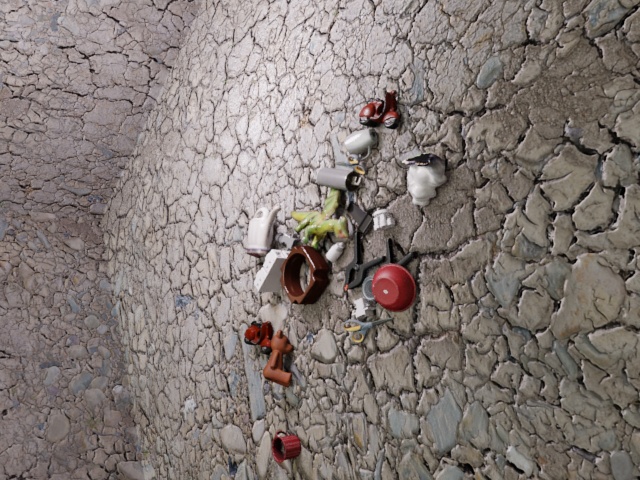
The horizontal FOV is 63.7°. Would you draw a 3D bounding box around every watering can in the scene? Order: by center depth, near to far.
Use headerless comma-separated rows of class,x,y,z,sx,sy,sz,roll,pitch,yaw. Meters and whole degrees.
watering can,-0.246,-0.035,2.232,0.346,0.104,0.226,169,107,-67

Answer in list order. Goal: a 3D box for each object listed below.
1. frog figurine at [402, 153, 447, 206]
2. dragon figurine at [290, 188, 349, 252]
frog figurine,0.337,-0.189,1.622,0.137,0.125,0.157,3,123,42
dragon figurine,0.006,-0.101,1.997,0.241,0.121,0.418,-48,35,10
